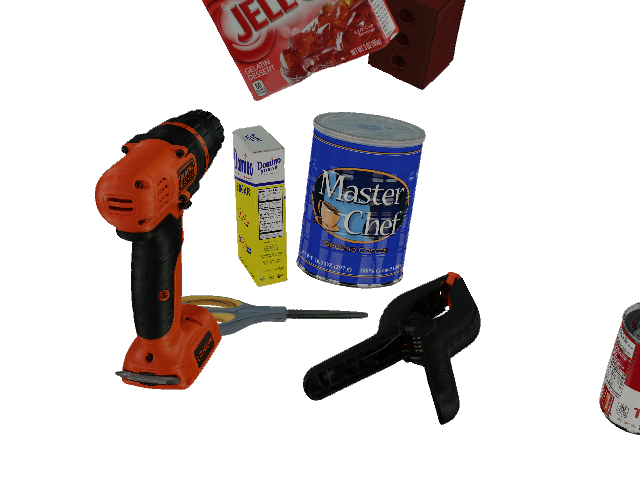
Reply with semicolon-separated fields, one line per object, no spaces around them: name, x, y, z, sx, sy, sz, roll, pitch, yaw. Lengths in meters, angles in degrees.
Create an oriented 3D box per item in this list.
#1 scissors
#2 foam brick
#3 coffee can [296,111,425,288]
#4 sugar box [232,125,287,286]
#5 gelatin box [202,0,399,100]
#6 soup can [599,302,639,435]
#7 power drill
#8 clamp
scissors;-0.056;0.083;1.110;0.202;0.016;0.096;6;19;9
foam brick;0.074;-0.166;0.816;0.053;0.078;0.051;28;52;18
coffee can;0.036;-0.039;0.991;0.103;0.140;0.103;7;19;-2
sugar box;-0.075;-0.043;1.306;0.048;0.176;0.093;-12;26;-17
gelatin box;-0.014;-0.125;0.575;0.089;0.073;0.030;-18;20;28
soup can;0.291;0.115;0.949;0.068;0.102;0.068;3;35;-2
power drill;-0.113;0.004;0.815;0.057;0.188;0.184;4;23;14
clamp;0.080;0.080;0.808;0.120;0.039;0.171;18;41;33
